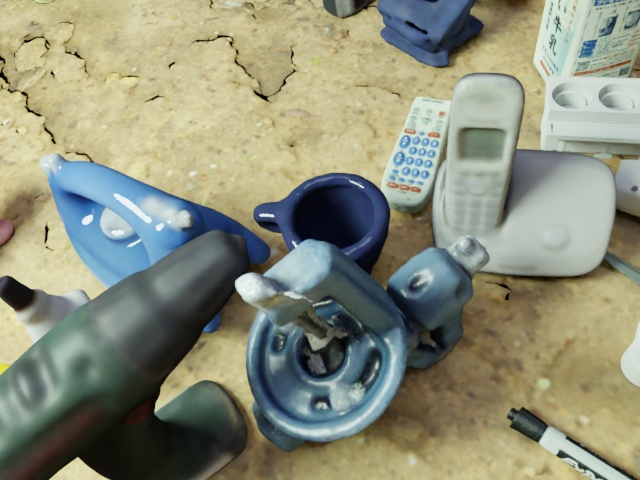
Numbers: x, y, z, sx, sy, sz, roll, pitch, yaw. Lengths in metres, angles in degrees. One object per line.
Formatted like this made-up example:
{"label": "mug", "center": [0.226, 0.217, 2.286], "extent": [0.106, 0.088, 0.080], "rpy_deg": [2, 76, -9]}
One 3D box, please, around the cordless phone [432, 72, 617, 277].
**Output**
{"label": "cordless phone", "center": [0.164, -0.051, 0.455], "extent": [0.147, 0.185, 0.094], "rpy_deg": [2, 58, 11]}

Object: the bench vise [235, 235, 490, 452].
{"label": "bench vise", "center": [0.022, 0.042, 0.399], "extent": [0.121, 0.220, 0.208], "rpy_deg": [31, 68, 26]}

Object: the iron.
{"label": "iron", "center": [-0.181, -0.022, 0.523], "extent": [0.257, 0.142, 0.119], "rpy_deg": [23, 64, 23]}

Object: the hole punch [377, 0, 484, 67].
{"label": "hole punch", "center": [0.128, -0.272, 0.659], "extent": [0.101, 0.091, 0.108], "rpy_deg": [-40, 60, -16]}

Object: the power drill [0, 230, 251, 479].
{"label": "power drill", "center": [-0.123, 0.110, 0.388], "extent": [0.230, 0.209, 0.075], "rpy_deg": [-36, 59, -13]}

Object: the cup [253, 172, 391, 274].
{"label": "cup", "center": [0.005, 0.002, 0.503], "extent": [0.117, 0.095, 0.092], "rpy_deg": [5, 59, 13]}

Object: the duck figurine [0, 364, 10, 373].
{"label": "duck figurine", "center": [-0.291, 0.131, 0.477], "extent": [0.104, 0.086, 0.077], "rpy_deg": [2, 58, 11]}

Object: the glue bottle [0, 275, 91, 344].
{"label": "glue bottle", "center": [-0.194, 0.073, 0.446], "extent": [0.078, 0.173, 0.037], "rpy_deg": [-41, 60, -16]}

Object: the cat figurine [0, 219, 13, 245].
{"label": "cat figurine", "center": [-0.377, -0.021, 0.571], "extent": [0.067, 0.118, 0.128], "rpy_deg": [0, 58, 10]}

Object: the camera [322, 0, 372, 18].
{"label": "camera", "center": [0.029, -0.384, 0.742], "extent": [0.143, 0.101, 0.136], "rpy_deg": [-42, 60, -16]}
